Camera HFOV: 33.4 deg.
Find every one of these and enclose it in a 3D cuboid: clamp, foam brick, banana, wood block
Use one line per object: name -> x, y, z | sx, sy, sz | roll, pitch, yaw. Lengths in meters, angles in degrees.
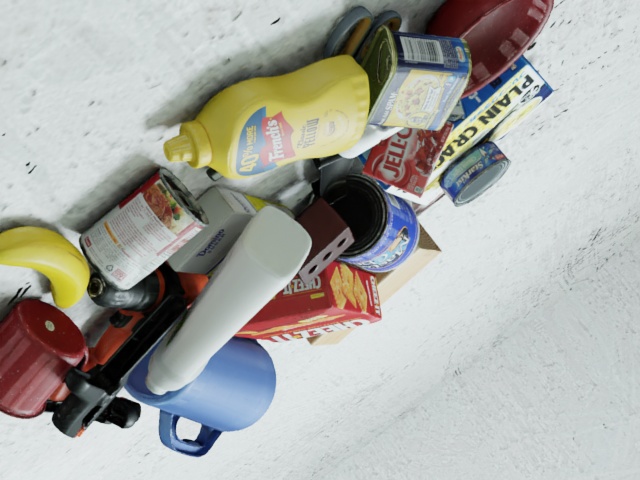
clamp -> -0.218, 0.141, 1.101 | 0.164, 0.036, 0.210 | -40, 172, -40
foam brick -> -0.008, 0.001, 1.181 | 0.078, 0.051, 0.053 | -43, 159, -6
banana -> -0.248, 0.023, 0.965 | 0.070, 0.037, 0.197 | -15, 161, 8
wood block -> 0.054, 0.047, 1.474 | 0.206, 0.091, 0.090 | -43, 160, 18
clamp -> -0.256, 0.208, 1.301 | 0.171, 0.120, 0.039 | 25, 81, -73

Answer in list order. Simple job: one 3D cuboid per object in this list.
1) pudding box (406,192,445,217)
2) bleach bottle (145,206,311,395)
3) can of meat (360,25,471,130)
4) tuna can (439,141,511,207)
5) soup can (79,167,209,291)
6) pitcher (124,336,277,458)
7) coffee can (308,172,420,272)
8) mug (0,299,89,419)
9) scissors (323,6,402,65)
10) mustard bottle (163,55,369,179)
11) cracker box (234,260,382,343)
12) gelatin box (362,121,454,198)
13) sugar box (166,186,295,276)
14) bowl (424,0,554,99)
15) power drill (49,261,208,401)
pudding box -> 0.157, -0.086, 1.421 | 0.113, 0.039, 0.090 | -36, 162, -3
bleach bottle -> -0.111, 0.079, 1.127 | 0.251, 0.068, 0.102 | -48, -173, 34
can of meat -> 0.085, -0.149, 1.005 | 0.083, 0.057, 0.102 | 3, 146, -19
tuna can -> 0.186, -0.080, 1.285 | 0.086, 0.034, 0.086 | -34, 164, -11
soup can -> -0.162, -0.009, 0.984 | 0.102, 0.068, 0.068 | -39, 162, 7
pitcher -> -0.157, 0.175, 1.334 | 0.145, 0.149, 0.242 | -27, 160, 9
coffee can -> 0.054, -0.019, 1.296 | 0.103, 0.103, 0.140 | -40, 161, 11
mug -> -0.274, 0.115, 1.040 | 0.081, 0.093, 0.117 | -48, 143, 15
scissors -> 0.020, -0.156, 1.041 | 0.096, 0.016, 0.202 | -25, 159, -31
mustard bottle -> -0.050, -0.102, 0.955 | 0.191, 0.058, 0.096 | -18, 144, -26
cracker box -> -0.030, 0.079, 1.332 | 0.164, 0.072, 0.213 | -12, 168, 18
gelatin box -> 0.096, -0.101, 1.174 | 0.030, 0.073, 0.089 | -52, 165, -74
sugar box -> -0.094, -0.004, 1.156 | 0.093, 0.048, 0.176 | -44, 158, 13
bowl -> 0.158, -0.213, 1.090 | 0.162, 0.055, 0.162 | -32, 161, -13
power drill -> -0.223, 0.095, 1.141 | 0.188, 0.057, 0.184 | -43, 158, 19
